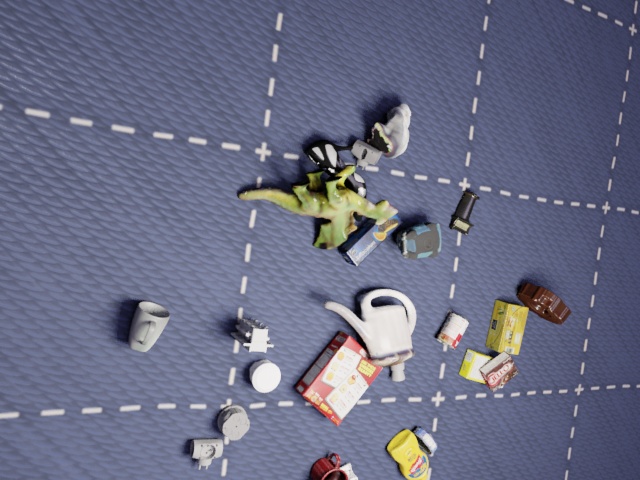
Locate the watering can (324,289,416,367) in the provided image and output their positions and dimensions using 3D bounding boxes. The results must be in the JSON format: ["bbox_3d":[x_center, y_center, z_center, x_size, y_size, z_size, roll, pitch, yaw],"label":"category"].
[{"bbox_3d":[0.162,0.258,1.500,0.348,0.102,0.227,-1,72,-37],"label":"watering can"}]

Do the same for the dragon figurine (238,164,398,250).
[{"bbox_3d":[0.004,-0.071,1.411,0.410,0.125,0.238,-10,117,5],"label":"dragon figurine"}]

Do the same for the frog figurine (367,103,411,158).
[{"bbox_3d":[0.226,-0.319,1.506,0.161,0.124,0.134,-37,143,-26],"label":"frog figurine"}]
